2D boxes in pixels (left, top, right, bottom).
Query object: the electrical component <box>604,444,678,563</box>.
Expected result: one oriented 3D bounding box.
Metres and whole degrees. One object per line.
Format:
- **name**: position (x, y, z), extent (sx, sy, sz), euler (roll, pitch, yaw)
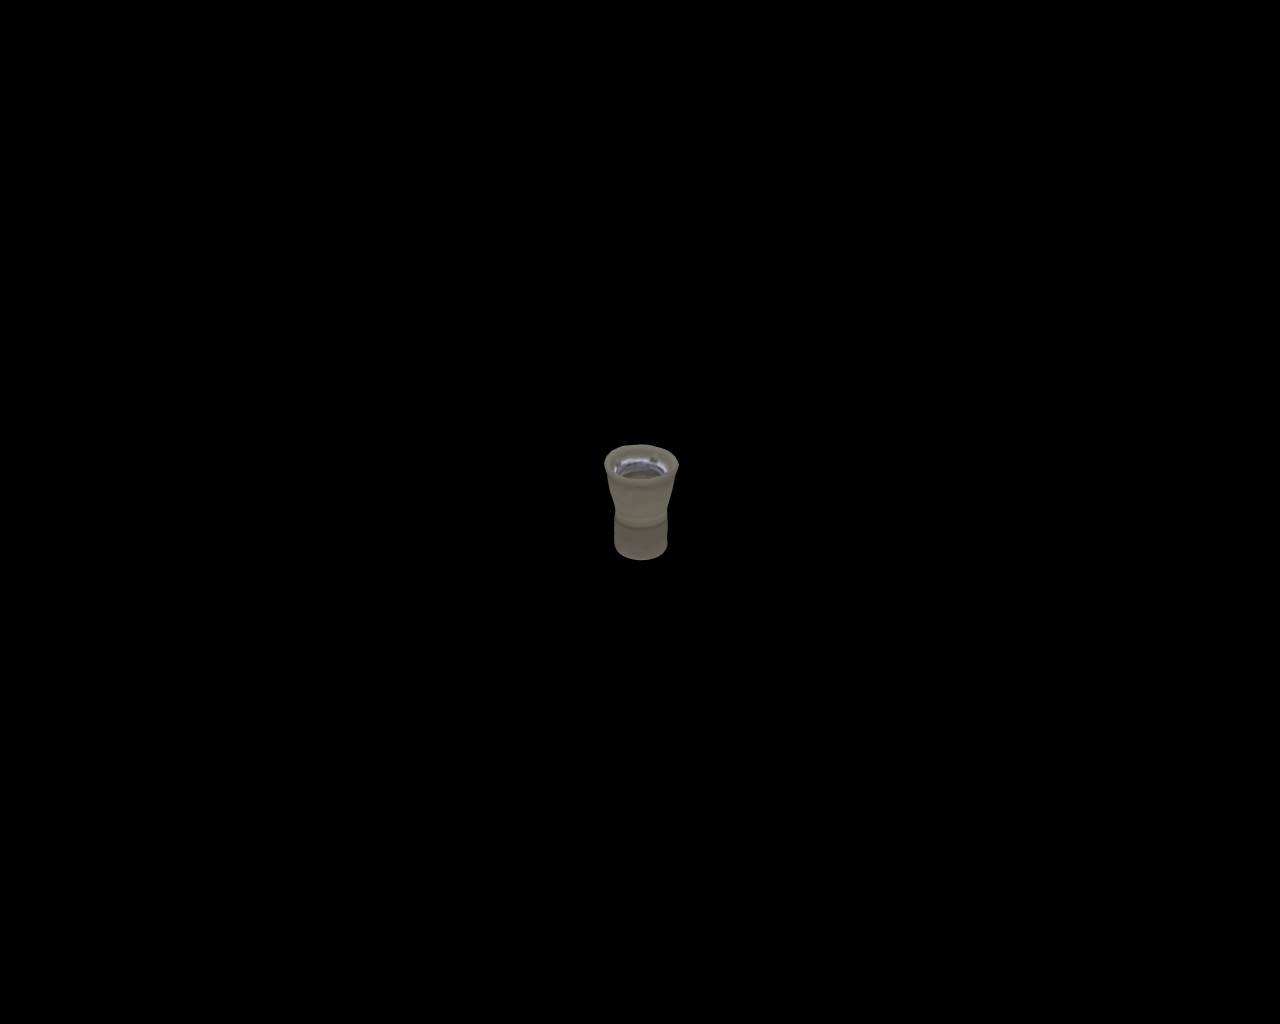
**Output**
- **electrical component**: position (0.001, -0.003, 0.650), extent (0.044, 0.065, 0.044), euler (0, 31, 0)
